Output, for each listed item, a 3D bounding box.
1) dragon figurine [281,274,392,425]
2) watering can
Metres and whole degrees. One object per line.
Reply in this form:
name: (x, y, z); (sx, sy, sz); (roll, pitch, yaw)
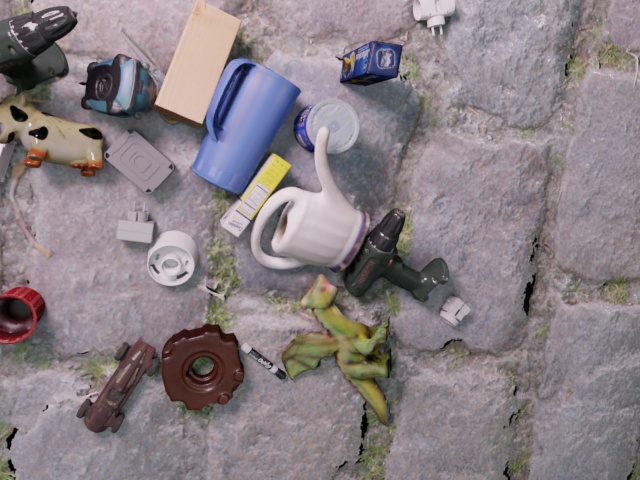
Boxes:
dragon figurine: (0.038, 0.260, 1.128); (0.243, 0.124, 0.403); (-1, 114, 5)
watering can: (0.003, -0.051, 1.016); (0.223, 0.106, 0.341); (18, 126, -25)
